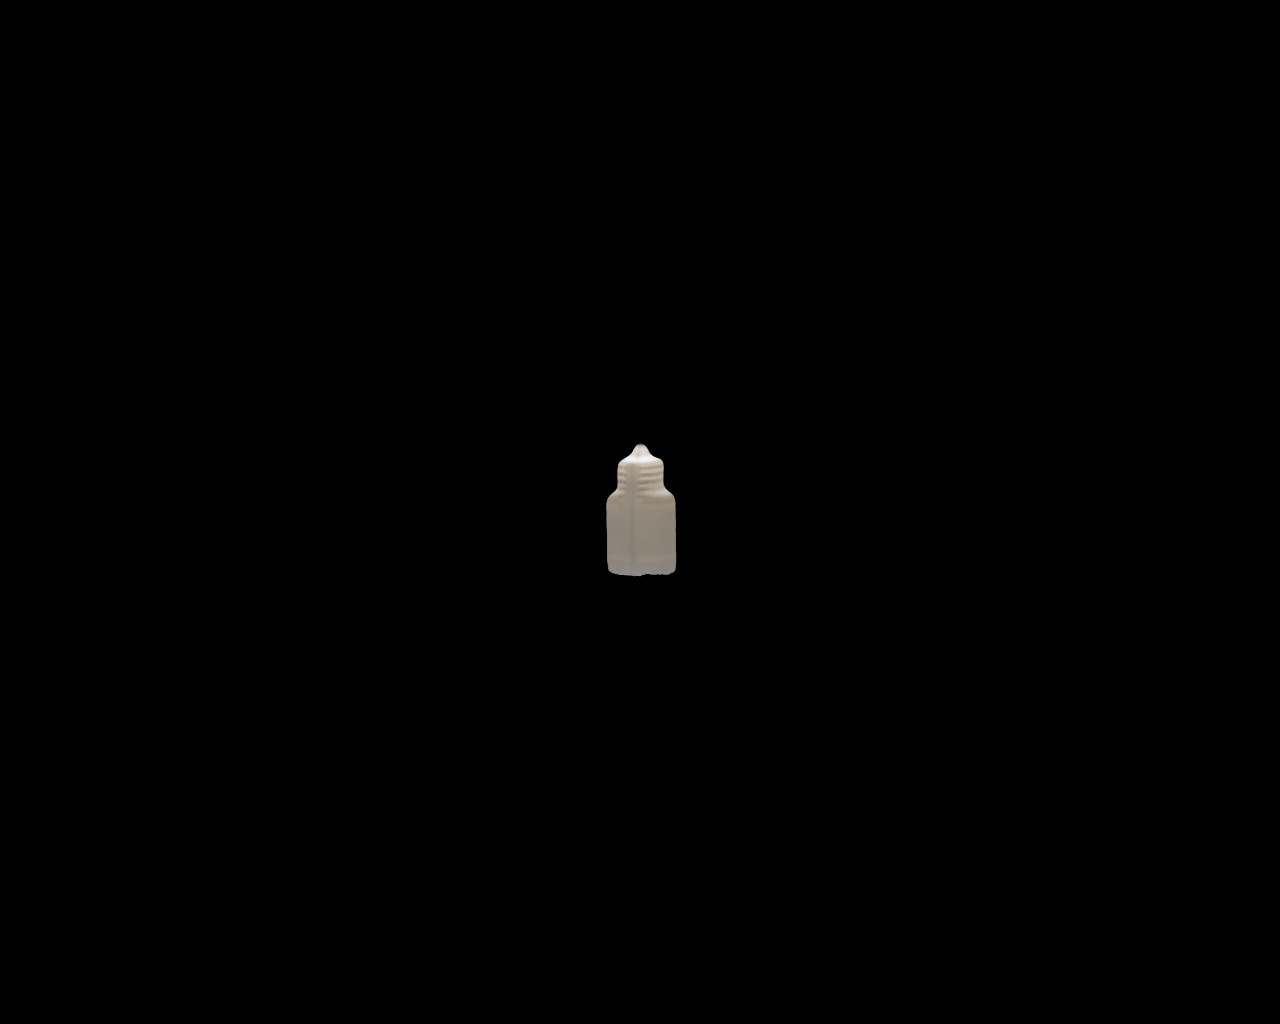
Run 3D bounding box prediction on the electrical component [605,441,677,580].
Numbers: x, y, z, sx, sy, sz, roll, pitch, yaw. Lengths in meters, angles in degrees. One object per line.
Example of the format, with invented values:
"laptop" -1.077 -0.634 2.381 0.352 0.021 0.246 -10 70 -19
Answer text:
"electrical component" 0.001 -0.003 0.650 0.043 0.080 0.043 0 7 0
